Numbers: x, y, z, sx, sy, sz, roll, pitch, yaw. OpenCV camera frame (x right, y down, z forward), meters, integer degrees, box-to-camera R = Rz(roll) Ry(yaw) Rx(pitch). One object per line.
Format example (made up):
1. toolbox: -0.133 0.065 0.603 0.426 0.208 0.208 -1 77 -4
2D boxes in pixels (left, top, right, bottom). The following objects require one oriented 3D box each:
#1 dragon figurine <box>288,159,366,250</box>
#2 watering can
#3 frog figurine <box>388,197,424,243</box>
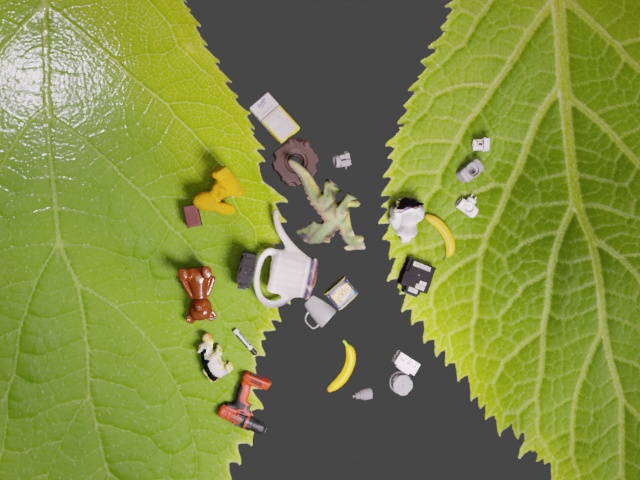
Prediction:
1. dragon figurine: 0.006 -0.094 1.874 0.408 0.123 0.242 30 94 -11
2. watering can: -0.112 0.077 1.852 0.224 0.104 0.349 13 87 -8
3. frog figurine: 0.327 -0.075 1.936 0.138 0.125 0.156 -23 128 -16
